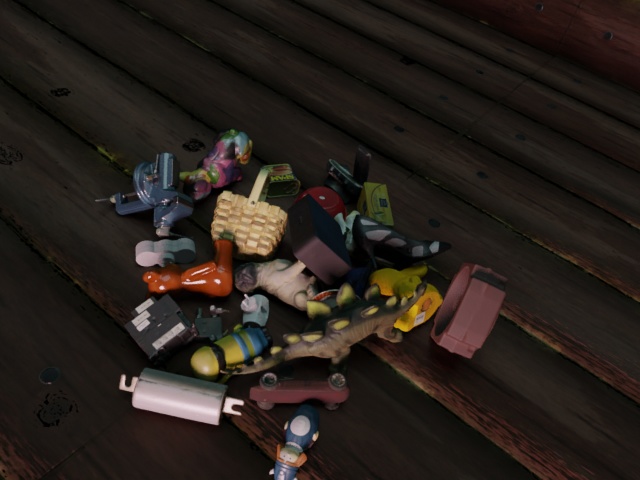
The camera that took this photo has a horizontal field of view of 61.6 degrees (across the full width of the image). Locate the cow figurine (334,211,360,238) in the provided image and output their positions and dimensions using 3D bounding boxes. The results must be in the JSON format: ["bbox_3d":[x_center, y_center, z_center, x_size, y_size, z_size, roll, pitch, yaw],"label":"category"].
[{"bbox_3d":[0.063,-0.017,1.430,0.167,0.068,0.098,-29,64,-30],"label":"cow figurine"}]

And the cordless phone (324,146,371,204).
[{"bbox_3d":[0.084,-0.210,1.543,0.089,0.184,0.147,-27,57,-27],"label":"cordless phone"}]

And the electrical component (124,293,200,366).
[{"bbox_3d":[-0.339,0.181,1.135,0.115,0.058,0.134,-35,59,-22],"label":"electrical component"}]

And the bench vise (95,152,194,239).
[{"bbox_3d":[-0.432,-0.102,1.356,0.241,0.129,0.223,-10,85,23],"label":"bench vise"}]

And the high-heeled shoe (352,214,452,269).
[{"bbox_3d":[0.201,-0.011,1.339,0.249,0.086,0.145,-11,79,-19],"label":"high-heeled shoe"}]

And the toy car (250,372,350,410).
[{"bbox_3d":[-0.039,0.300,1.084,0.202,0.089,0.053,3,46,-8],"label":"toy car"}]

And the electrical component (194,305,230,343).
[{"bbox_3d":[-0.239,0.189,1.178,0.078,0.045,0.102,7,45,-8],"label":"electrical component"}]

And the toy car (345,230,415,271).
[{"bbox_3d":[0.157,0.030,1.390,0.202,0.056,0.073,20,63,-16],"label":"toy car"}]

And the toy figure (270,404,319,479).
[{"bbox_3d":[-0.048,0.388,1.020,0.064,0.057,0.154,-10,36,34],"label":"toy figure"}]

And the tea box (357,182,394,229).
[{"bbox_3d":[0.150,-0.068,1.481,0.068,0.098,0.170,6,44,-8],"label":"tea box"}]

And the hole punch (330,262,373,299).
[{"bbox_3d":[0.067,0.108,1.271,0.092,0.142,0.116,18,31,3],"label":"hole punch"}]

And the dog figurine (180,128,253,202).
[{"bbox_3d":[-0.293,-0.200,1.462,0.108,0.191,0.219,33,33,11],"label":"dog figurine"}]

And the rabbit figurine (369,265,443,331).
[{"bbox_3d":[0.204,0.115,1.307,0.162,0.121,0.173,-26,38,-36],"label":"rabbit figurine"}]

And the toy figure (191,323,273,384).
[{"bbox_3d":[-0.184,0.230,1.118,0.180,0.089,0.082,-23,47,-28],"label":"toy figure"}]

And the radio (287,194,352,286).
[{"bbox_3d":[-0.003,-0.004,1.252,0.131,0.073,0.230,44,17,-26],"label":"radio"}]

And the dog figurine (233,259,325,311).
[{"bbox_3d":[-0.095,0.117,1.268,0.191,0.121,0.172,-20,85,14],"label":"dog figurine"}]

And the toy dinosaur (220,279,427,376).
[{"bbox_3d":[0.028,0.192,1.125,0.471,0.198,0.105,-29,47,-9],"label":"toy dinosaur"}]

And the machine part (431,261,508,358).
[{"bbox_3d":[0.334,0.154,1.209,0.087,0.201,0.201,23,90,4],"label":"machine part"}]

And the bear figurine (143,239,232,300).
[{"bbox_3d":[-0.298,0.079,1.227,0.196,0.120,0.132,-1,43,-7],"label":"bear figurine"}]

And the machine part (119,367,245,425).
[{"bbox_3d":[-0.268,0.302,1.039,0.243,0.079,0.079,12,45,-1],"label":"machine part"}]
